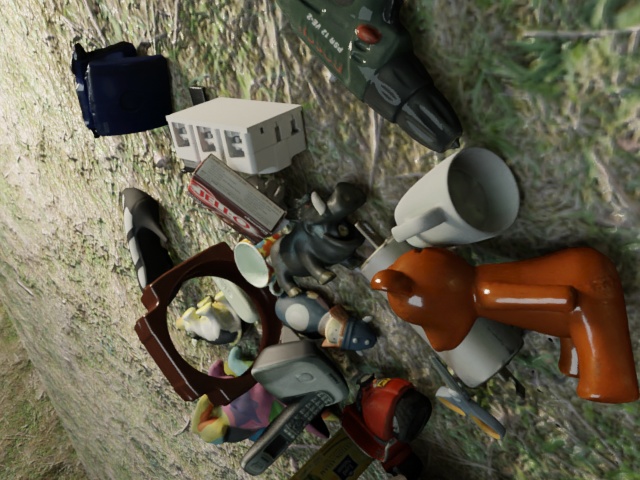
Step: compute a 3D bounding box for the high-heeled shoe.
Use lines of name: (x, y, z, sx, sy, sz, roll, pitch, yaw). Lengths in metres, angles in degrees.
high-heeled shoe: (-0.329, 0.023, 1.009, 0.145, 0.086, 0.248, 42, 136, 23)

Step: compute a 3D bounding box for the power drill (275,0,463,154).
power drill: (0.065, -0.210, 0.446, 0.232, 0.086, 0.207, 44, 147, 19)

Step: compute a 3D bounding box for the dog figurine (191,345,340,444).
dog figurine: (-0.081, 0.274, 0.865, 0.219, 0.108, 0.191, 21, 98, 16)

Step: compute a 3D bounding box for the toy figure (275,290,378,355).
toy figure: (0.006, 0.114, 0.737, 0.155, 0.058, 0.064, 18, 131, 37)

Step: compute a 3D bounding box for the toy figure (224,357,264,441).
toy figure: (-0.122, 0.299, 0.982, 0.089, 0.082, 0.180, -40, 77, 32)

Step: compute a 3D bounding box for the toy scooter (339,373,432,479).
toy scooter: (0.081, 0.245, 0.740, 0.135, 0.075, 0.183, 30, 136, 38)

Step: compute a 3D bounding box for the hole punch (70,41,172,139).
hole punch: (-0.278, -0.211, 0.769, 0.092, 0.116, 0.142, 27, 134, 21)

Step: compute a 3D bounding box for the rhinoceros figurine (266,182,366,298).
rhinoceros figurine: (-0.001, -0.002, 0.661, 0.112, 0.073, 0.190, 61, 144, 10)

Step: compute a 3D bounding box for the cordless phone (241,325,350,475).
cordless phone: (-0.058, 0.223, 0.724, 0.089, 0.184, 0.146, 30, 161, 41)

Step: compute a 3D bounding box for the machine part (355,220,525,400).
machine part: (0.126, 0.067, 0.566, 0.243, 0.079, 0.079, 46, 140, 11)

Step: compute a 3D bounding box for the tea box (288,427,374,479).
tea box: (0.016, 0.346, 0.798, 0.068, 0.169, 0.098, 40, 140, 19)

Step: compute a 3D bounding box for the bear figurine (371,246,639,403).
bear figurine: (0.149, 0.066, 0.463, 0.196, 0.120, 0.132, -7, 88, 12)

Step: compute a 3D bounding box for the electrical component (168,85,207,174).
electrical component: (-0.169, -0.149, 0.746, 0.075, 0.048, 0.119, 19, 130, 36)

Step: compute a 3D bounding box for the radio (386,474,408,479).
radio: (0.110, 0.414, 0.653, 0.230, 0.073, 0.131, 58, 147, 23)

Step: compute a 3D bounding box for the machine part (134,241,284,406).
machine part: (-0.148, 0.121, 0.787, 0.201, 0.201, 0.087, 54, 144, 1)

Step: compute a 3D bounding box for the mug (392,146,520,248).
mug: (0.112, -0.024, 0.501, 0.081, 0.109, 0.107, 56, 154, 0)

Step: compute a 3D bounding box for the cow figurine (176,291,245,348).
cow figurine: (-0.196, 0.154, 0.971, 0.098, 0.068, 0.167, 55, 143, -8)
